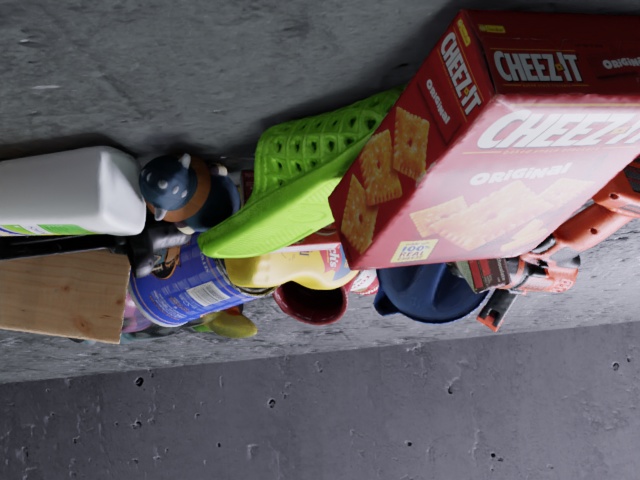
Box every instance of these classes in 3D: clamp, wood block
[{"bbox_3d":[0.235,0.022,1.211,0.039,0.171,0.120,28,164,14],"label":"clamp"},{"bbox_3d":[-0.187,-0.005,0.963,0.165,0.036,0.209,5,-167,16],"label":"clamp"},{"bbox_3d":[-0.288,0.039,1.018,0.206,0.090,0.091,9,177,-10],"label":"wood block"}]

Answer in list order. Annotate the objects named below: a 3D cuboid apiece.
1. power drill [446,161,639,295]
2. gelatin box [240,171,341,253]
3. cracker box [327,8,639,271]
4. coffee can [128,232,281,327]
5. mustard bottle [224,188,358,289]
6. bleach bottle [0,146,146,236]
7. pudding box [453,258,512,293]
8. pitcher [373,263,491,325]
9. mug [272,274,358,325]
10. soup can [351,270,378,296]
[{"bbox_3d":[0.238,-0.011,1.072,0.184,0.057,0.188,6,145,-40],"label":"power drill"},{"bbox_3d":[-0.026,-0.027,0.973,0.089,0.073,0.030,-3,169,-9],"label":"gelatin box"},{"bbox_3d":[0.122,-0.059,0.715,0.164,0.072,0.214,-5,154,-26],"label":"cracker box"},{"bbox_3d":[-0.118,0.025,1.100,0.141,0.103,0.102,-20,162,41],"label":"coffee can"},{"bbox_3d":[-0.007,0.001,1.067,0.191,0.096,0.058,5,175,-44],"label":"mustard bottle"},{"bbox_3d":[-0.277,-0.031,0.870,0.251,0.068,0.102,-4,173,12],"label":"bleach bottle"},{"bbox_3d":[0.136,-0.012,0.972,0.039,0.090,0.113,-17,-164,-1],"label":"pudding box"},{"bbox_3d":[0.152,0.033,1.279,0.149,0.145,0.242,5,175,9],"label":"pitcher"},{"bbox_3d":[-0.007,0.044,1.237,0.093,0.081,0.117,37,131,-7],"label":"mug"},{"bbox_3d":[0.043,0.031,1.330,0.069,0.068,0.102,-9,168,21],"label":"soup can"}]
